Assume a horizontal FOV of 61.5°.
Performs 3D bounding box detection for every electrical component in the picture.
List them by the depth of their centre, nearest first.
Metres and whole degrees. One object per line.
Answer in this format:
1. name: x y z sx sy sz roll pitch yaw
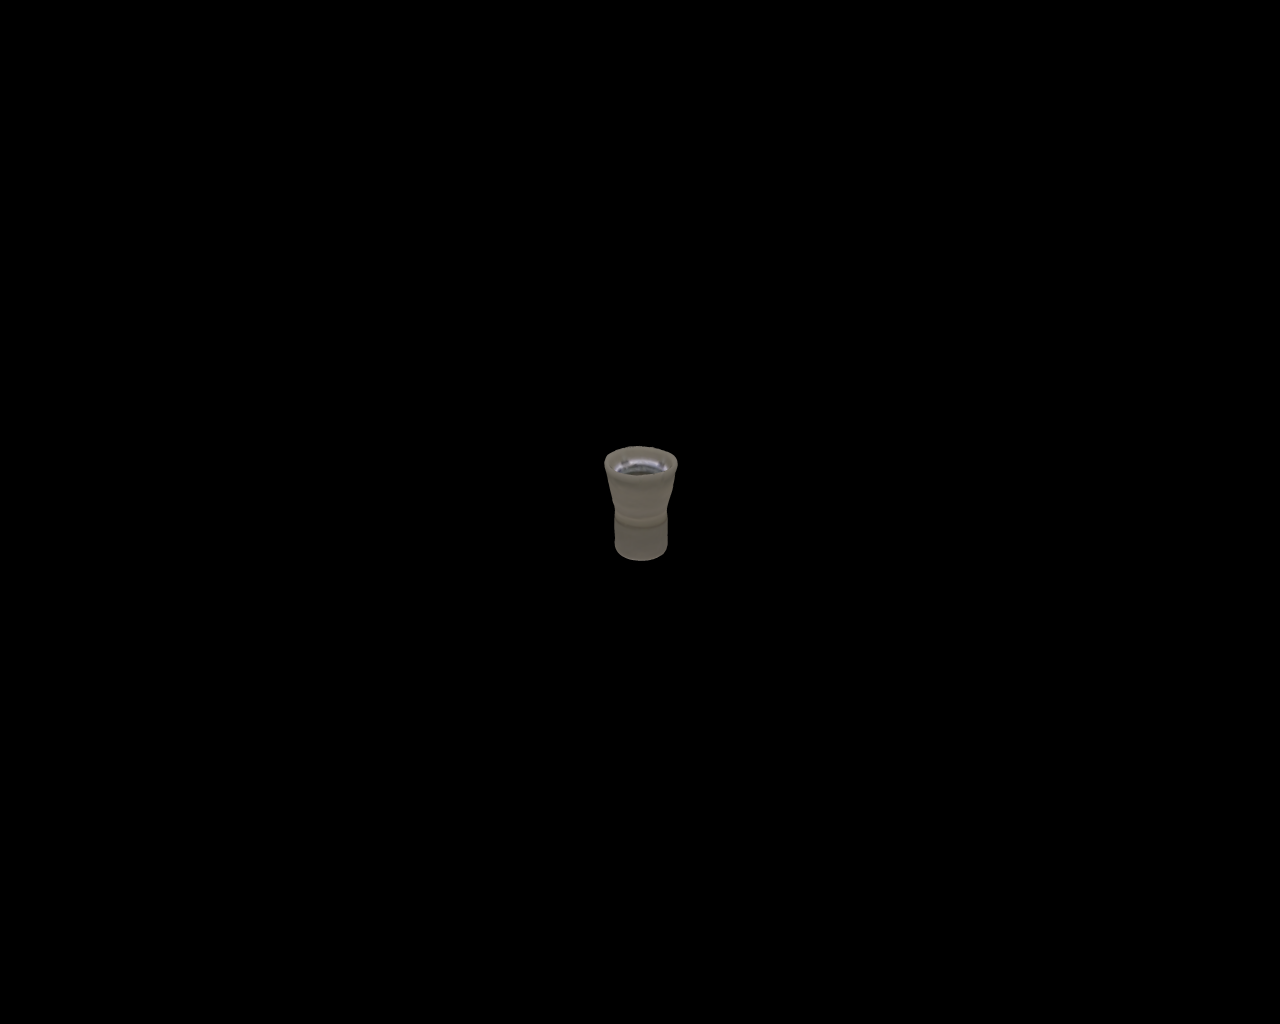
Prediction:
1. electrical component: 0.001 -0.003 0.650 0.044 0.065 0.044 0 29 0
